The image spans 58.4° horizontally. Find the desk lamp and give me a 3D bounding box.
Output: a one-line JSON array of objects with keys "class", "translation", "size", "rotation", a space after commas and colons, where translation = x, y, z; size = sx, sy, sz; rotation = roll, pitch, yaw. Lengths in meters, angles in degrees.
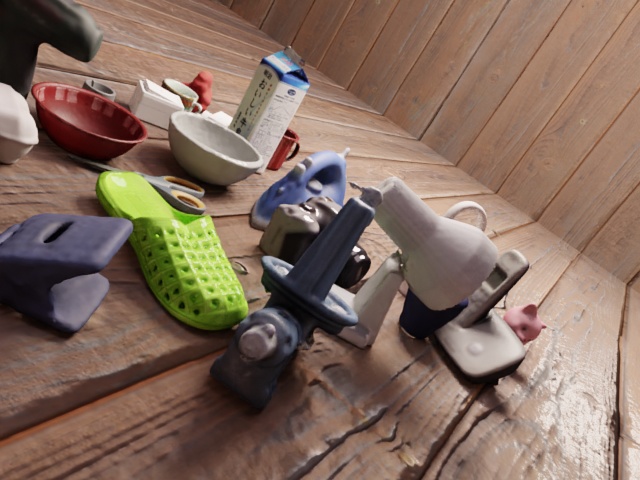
[{"class": "desk lamp", "translation": [0.094, 0.036, 0.754], "size": [0.203, 0.213, 0.118], "rotation": [28, 21, -9]}]

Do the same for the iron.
[{"class": "iron", "translation": [-0.022, -0.097, 0.992], "size": [0.118, 0.141, 0.259], "rotation": [36, 21, 12]}]

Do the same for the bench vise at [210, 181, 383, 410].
[{"class": "bench vise", "translation": [-0.003, 0.054, 0.566], "size": [0.122, 0.219, 0.207], "rotation": [28, 21, -10]}]

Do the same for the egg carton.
[{"class": "egg carton", "translation": [-0.408, -0.146, 0.657], "size": [0.151, 0.069, 0.107], "rotation": [10, 29, -45]}]

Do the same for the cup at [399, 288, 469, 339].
[{"class": "cup", "translation": [0.172, 0.103, 0.882], "size": [0.118, 0.095, 0.091], "rotation": [4, 34, -51]}]

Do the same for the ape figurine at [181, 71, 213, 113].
[{"class": "ape figurine", "translation": [-0.261, -0.320, 1.227], "size": [0.077, 0.092, 0.076], "rotation": [38, 21, 16]}]

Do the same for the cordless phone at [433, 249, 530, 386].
[{"class": "cordless phone", "translation": [0.263, 0.113, 0.860], "size": [0.094, 0.185, 0.147], "rotation": [17, 25, -34]}]

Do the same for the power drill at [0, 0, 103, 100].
[{"class": "power drill", "translation": [-0.407, -0.262, 0.722], "size": [0.230, 0.208, 0.075], "rotation": [24, 22, -21]}]

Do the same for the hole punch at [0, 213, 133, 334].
[{"class": "hole punch", "translation": [-0.234, 0.014, 0.512], "size": [0.101, 0.091, 0.108], "rotation": [27, 21, -12]}]

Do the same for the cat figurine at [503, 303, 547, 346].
[{"class": "cat figurine", "translation": [0.314, 0.140, 0.966], "size": [0.128, 0.117, 0.067], "rotation": [33, 21, 3]}]

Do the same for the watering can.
[{"class": "watering can", "translation": [0.224, 0.023, 0.995], "size": [0.101, 0.194, 0.172], "rotation": [8, 32, -48]}]

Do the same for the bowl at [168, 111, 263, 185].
[{"class": "bowl", "translation": [-0.185, -0.141, 0.955], "size": [0.168, 0.074, 0.167], "rotation": [28, 21, -11]}]

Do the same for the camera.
[{"class": "camera", "translation": [0.008, 0.003, 0.866], "size": [0.136, 0.100, 0.144], "rotation": [42, 23, 25]}]
